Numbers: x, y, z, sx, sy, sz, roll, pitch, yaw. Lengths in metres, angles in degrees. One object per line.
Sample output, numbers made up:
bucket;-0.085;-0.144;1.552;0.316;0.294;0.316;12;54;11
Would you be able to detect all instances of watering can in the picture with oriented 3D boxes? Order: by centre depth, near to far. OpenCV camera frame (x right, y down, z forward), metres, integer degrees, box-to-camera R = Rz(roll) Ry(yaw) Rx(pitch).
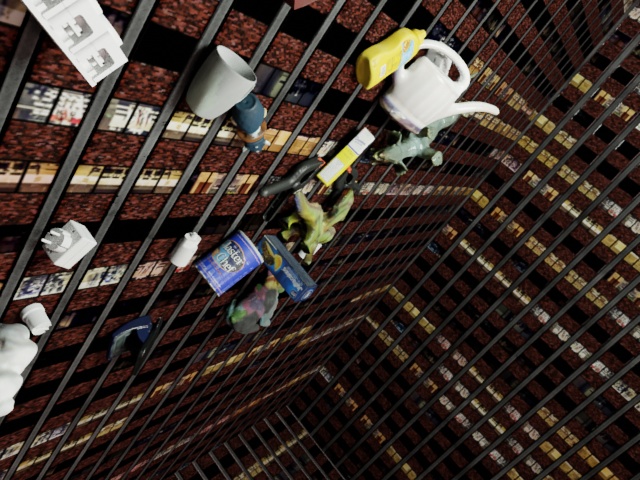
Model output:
watering can;0.298;-0.360;1.324;0.344;0.106;0.221;31;-61;-33

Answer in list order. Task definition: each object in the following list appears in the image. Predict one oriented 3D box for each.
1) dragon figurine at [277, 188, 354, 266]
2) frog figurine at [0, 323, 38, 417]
dragon figurine;0.004;-0.074;1.471;0.246;0.123;0.401;-42;-16;-26
frog figurine;-0.553;0.226;0.893;0.138;0.161;0.120;-41;-20;-10
